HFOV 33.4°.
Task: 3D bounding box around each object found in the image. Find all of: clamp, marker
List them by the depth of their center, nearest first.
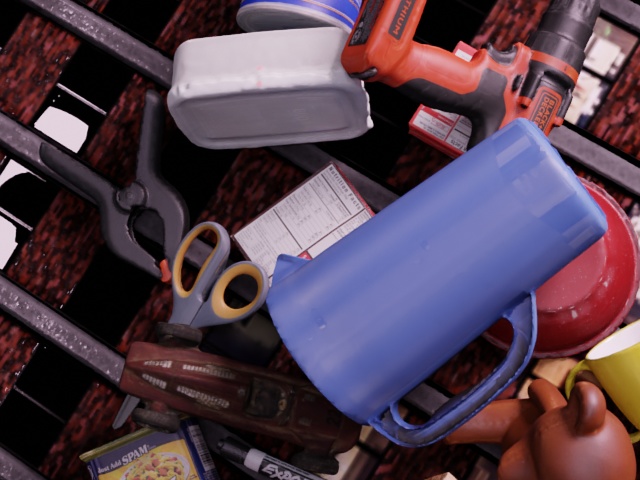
[{"bbox_3d":[-0.031,0.195,0.894,0.121,0.020,0.020,22,85,11],"label":"marker"},{"bbox_3d":[-0.158,-0.046,0.941,0.120,0.039,0.171,-35,84,6],"label":"clamp"}]

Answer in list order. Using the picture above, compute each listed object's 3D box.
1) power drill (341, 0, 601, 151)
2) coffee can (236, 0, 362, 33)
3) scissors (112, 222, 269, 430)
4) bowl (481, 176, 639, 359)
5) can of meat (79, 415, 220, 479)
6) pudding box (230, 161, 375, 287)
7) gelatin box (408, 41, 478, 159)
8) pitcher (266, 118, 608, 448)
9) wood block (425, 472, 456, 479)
[{"bbox_3d":[0.124,-0.153,0.842,0.187,0.057,0.184,26,84,-21],"label":"power drill"},{"bbox_3d":[-0.007,-0.243,0.916,0.103,0.102,0.140,11,83,10],"label":"coffee can"},{"bbox_3d":[-0.107,0.085,0.905,0.096,0.016,0.202,21,97,16],"label":"scissors"},{"bbox_3d":[0.184,0.016,0.872,0.162,0.055,0.162,-1,82,8],"label":"bowl"},{"bbox_3d":[-0.136,0.199,0.890,0.102,0.057,0.084,-24,80,4],"label":"can of meat"},{"bbox_3d":[-0.006,0.001,0.911,0.113,0.039,0.090,-36,77,0],"label":"pudding box"},{"bbox_3d":[0.128,-0.113,0.913,0.073,0.030,0.089,31,86,10],"label":"gelatin box"},{"bbox_3d":[0.095,0.029,0.802,0.243,0.145,0.149,-38,118,12],"label":"pitcher"},{"bbox_3d":[0.128,0.279,0.788,0.206,0.091,0.090,43,63,0],"label":"wood block"}]
